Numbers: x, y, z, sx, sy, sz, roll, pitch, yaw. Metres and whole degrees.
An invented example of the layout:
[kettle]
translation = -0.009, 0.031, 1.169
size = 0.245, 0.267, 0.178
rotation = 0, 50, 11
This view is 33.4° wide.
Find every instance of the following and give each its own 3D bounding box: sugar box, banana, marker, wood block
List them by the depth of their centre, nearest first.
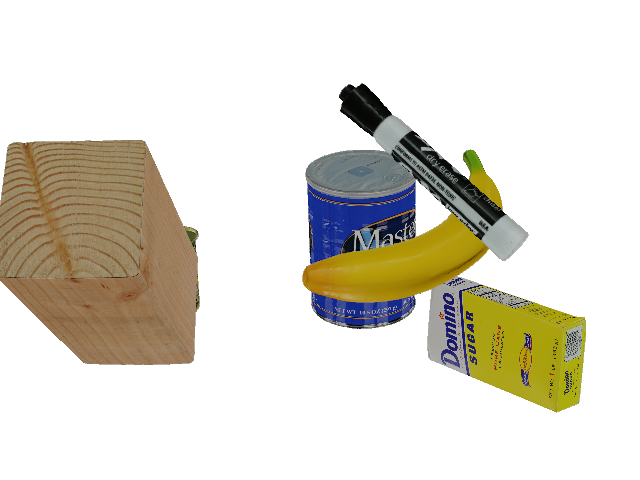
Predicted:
[marker]
translation = 0.055, -0.037, 0.542
size = 0.121, 0.020, 0.020
rotation = 44, 12, 13
[wood block]
translation = -0.145, 0.017, 0.736
size = 0.090, 0.091, 0.206
rotation = 0, -21, 3
[banana]
translation = 0.073, 0.002, 0.752
size = 0.070, 0.037, 0.197
rotation = 35, 48, 24
[sugar box]
translation = 0.188, 0.103, 1.106
size = 0.048, 0.093, 0.177
rotation = -12, 20, -42

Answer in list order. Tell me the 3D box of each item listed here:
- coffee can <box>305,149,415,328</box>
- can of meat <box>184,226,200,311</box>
[coffee can]
translation = 0.039, -0.003, 1.009
size = 0.103, 0.140, 0.103
rotation = -2, 26, 1
[can of meat]
translation = -0.158, 0.043, 1.038
size = 0.057, 0.084, 0.102
rotation = 9, 27, 19
